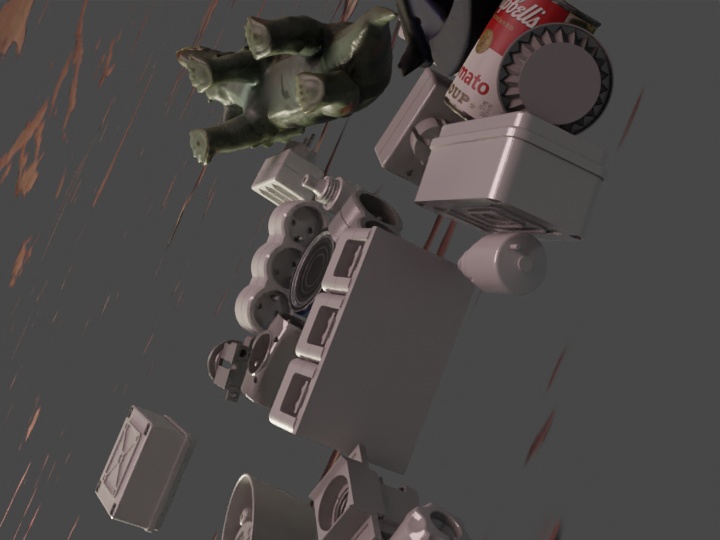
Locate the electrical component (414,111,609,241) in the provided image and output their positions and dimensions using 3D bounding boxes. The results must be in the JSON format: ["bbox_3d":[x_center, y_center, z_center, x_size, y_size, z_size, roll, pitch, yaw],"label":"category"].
[{"bbox_3d":[0.096,-0.059,0.696,0.113,0.078,0.057,5,75,66],"label":"electrical component"}]

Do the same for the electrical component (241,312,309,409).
[{"bbox_3d":[-0.076,0.076,0.975,0.077,0.044,0.079,-63,23,6],"label":"electrical component"}]

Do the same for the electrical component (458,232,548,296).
[{"bbox_3d":[0.089,-0.004,0.706,0.078,0.040,0.040,0,68,65],"label":"electrical component"}]

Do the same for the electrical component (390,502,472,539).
[{"bbox_3d":[0.035,0.174,0.644,0.062,0.043,0.043,-58,24,20],"label":"electrical component"}]

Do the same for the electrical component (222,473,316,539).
[{"bbox_3d":[-0.078,0.211,0.821,0.099,0.064,0.099,-46,30,37],"label":"electrical component"}]

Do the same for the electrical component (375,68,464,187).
[{"bbox_3d":[0.058,-0.105,0.863,0.083,0.047,0.075,-56,25,21],"label":"electrical component"}]

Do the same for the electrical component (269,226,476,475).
[{"bbox_3d":[0.008,0.055,0.758,0.062,0.089,0.150,5,72,66],"label":"electrical component"}]

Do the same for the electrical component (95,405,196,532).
[{"bbox_3d":[-0.233,0.212,1.163,0.109,0.056,0.108,11,78,66],"label":"electrical component"}]

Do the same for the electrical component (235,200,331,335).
[{"bbox_3d":[-0.081,-0.003,1.053,0.074,0.052,0.138,4,71,65],"label":"electrical component"}]

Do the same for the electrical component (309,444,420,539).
[{"bbox_3d":[0.006,0.158,0.694,0.042,0.064,0.081,-55,25,26],"label":"electrical component"}]

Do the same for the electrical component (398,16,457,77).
[{"bbox_3d":[0.068,-0.190,0.882,0.043,0.081,0.043,-47,29,37],"label":"electrical component"}]

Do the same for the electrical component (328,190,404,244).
[{"bbox_3d":[0.000,0.000,0.876,0.073,0.052,0.138,-52,26,25],"label":"electrical component"}]

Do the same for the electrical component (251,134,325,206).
[{"bbox_3d":[-0.068,-0.111,1.139,0.066,0.047,0.076,-10,50,62],"label":"electrical component"}]

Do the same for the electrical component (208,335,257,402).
[{"bbox_3d":[-0.120,0.094,1.049,0.055,0.048,0.066,9,82,62],"label":"electrical component"}]

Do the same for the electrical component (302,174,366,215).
[{"bbox_3d":[-0.025,-0.070,0.986,0.035,0.061,0.035,-47,29,37],"label":"electrical component"}]
